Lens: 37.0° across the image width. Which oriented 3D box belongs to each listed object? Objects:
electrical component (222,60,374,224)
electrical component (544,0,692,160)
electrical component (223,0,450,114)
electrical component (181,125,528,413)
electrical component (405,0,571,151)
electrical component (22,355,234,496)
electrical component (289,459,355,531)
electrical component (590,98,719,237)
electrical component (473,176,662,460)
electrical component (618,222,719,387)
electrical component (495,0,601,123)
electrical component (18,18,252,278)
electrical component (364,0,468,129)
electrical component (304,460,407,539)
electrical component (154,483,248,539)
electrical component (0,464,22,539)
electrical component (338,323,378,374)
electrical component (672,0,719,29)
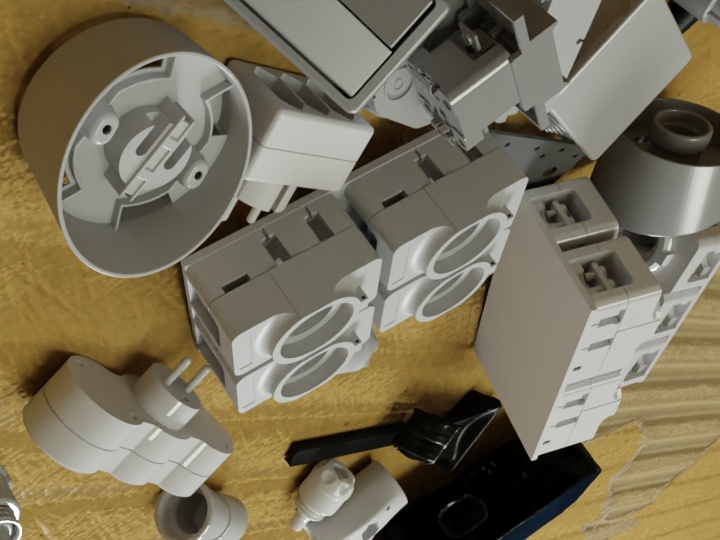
[{"bbox_3d":[-0.045,-0.054,0.530,0.066,0.047,0.076,3,127,-48],"label":"electrical component"},{"bbox_3d":[0.142,-0.126,0.643,0.099,0.048,0.100,-48,147,8],"label":"electrical component"},{"bbox_3d":[-0.018,-0.119,0.445,0.096,0.061,0.061,41,98,-15],"label":"electrical component"},{"bbox_3d":[0.000,0.000,0.606,0.186,0.060,0.105,-29,157,-18],"label":"electrical component"},{"bbox_3d":[0.058,-0.094,0.502,0.064,0.042,0.081,-38,146,-5],"label":"electrical component"},{"bbox_3d":[-0.115,0.078,0.604,0.073,0.052,0.138,-46,147,6],"label":"electrical component"},{"bbox_3d":[-0.033,0.175,0.821,0.035,0.035,0.061,13,120,-52],"label":"electrical component"},{"bbox_3d":[0.212,-0.073,0.737,0.099,0.099,0.064,-21,136,-30],"label":"electrical component"},{"bbox_3d":[0.143,0.036,0.758,0.060,0.105,0.186,-14,144,-16],"label":"electrical component"},{"bbox_3d":[0.205,0.009,0.829,0.062,0.089,0.150,-10,135,-40],"label":"electrical component"},{"bbox_3d":[0.083,-0.132,0.565,0.050,0.055,0.089,-16,139,-39],"label":"electrical component"},{"bbox_3d":[-0.094,-0.055,0.462,0.099,0.064,0.099,-28,145,-22],"label":"electrical component"},{"bbox_3d":[0.022,-0.113,0.530,0.080,0.051,0.080,-28,145,-22],"label":"electrical component"},{"bbox_3d":[-0.004,0.200,0.873,0.077,0.043,0.079,-36,156,-15],"label":"electrical component"},{"bbox_3d":[-0.104,0.167,0.732,0.044,0.044,0.065,-44,152,3],"label":"electrical component"},{"bbox_3d":[-0.201,0.136,0.572,0.048,0.062,0.048,-28,145,-22],"label":"electrical component"},{"bbox_3d":[-0.023,0.045,0.673,0.062,0.043,0.043,-6,133,-40],"label":"electrical component"},{"bbox_3d":[0.225,-0.168,0.661,0.040,0.078,0.040,-40,161,-17],"label":"electrical component"}]
